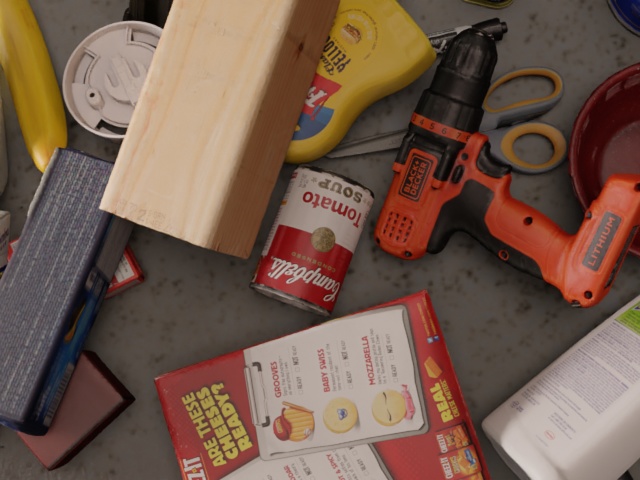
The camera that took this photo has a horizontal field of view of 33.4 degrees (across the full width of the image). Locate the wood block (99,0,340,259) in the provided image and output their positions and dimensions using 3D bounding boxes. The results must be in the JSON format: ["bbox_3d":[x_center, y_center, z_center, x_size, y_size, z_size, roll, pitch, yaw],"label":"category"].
[{"bbox_3d":[-0.069,-0.100,0.767,0.090,0.090,0.206,20,89,17],"label":"wood block"}]

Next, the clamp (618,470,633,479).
[{"bbox_3d":[0.258,0.284,0.800,0.210,0.036,0.164,33,85,4],"label":"clamp"}]

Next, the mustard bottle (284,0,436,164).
[{"bbox_3d":[-0.010,-0.117,0.832,0.192,0.058,0.096,-40,74,8],"label":"mustard bottle"}]

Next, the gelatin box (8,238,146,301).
[{"bbox_3d":[-0.193,0.019,0.840,0.089,0.030,0.073,-28,82,-3],"label":"gelatin box"}]

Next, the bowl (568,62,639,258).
[{"bbox_3d":[0.269,-0.057,0.833,0.162,0.055,0.162,0,83,0],"label":"bowl"}]

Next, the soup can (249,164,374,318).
[{"bbox_3d":[-0.005,0.001,0.822,0.068,0.068,0.102,21,83,3],"label":"soup can"}]

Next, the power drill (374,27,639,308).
[{"bbox_3d":[0.147,-0.046,0.793,0.188,0.057,0.184,26,106,22],"label":"power drill"}]

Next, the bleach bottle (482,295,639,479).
[{"bbox_3d":[0.246,0.095,0.795,0.250,0.103,0.068,-39,128,-5],"label":"bleach bottle"}]

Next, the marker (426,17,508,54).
[{"bbox_3d":[0.093,-0.159,0.866,0.121,0.020,0.020,-13,83,-1],"label":"marker"}]

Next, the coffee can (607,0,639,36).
[{"bbox_3d":[0.284,-0.220,0.811,0.103,0.140,0.103,0,83,0],"label":"coffee can"}]

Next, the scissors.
[{"bbox_3d":[0.111,-0.073,0.856,0.201,0.016,0.096,-26,83,-3],"label":"scissors"}]

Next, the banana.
[{"bbox_3d":[-0.236,-0.139,0.841,0.037,0.069,0.198,-21,85,8],"label":"banana"}]

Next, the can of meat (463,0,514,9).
[{"bbox_3d":[0.144,-0.247,0.844,0.057,0.084,0.102,15,83,2],"label":"can of meat"}]

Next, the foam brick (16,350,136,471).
[{"bbox_3d":[-0.189,0.129,0.815,0.078,0.053,0.051,-43,85,-6],"label":"foam brick"}]

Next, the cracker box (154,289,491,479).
[{"bbox_3d":[0.004,0.147,0.802,0.213,0.072,0.164,-18,82,-1],"label":"cracker box"}]

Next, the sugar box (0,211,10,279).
[{"bbox_3d":[-0.287,0.062,0.801,0.093,0.048,0.176,6,104,-1],"label":"sugar box"}]
